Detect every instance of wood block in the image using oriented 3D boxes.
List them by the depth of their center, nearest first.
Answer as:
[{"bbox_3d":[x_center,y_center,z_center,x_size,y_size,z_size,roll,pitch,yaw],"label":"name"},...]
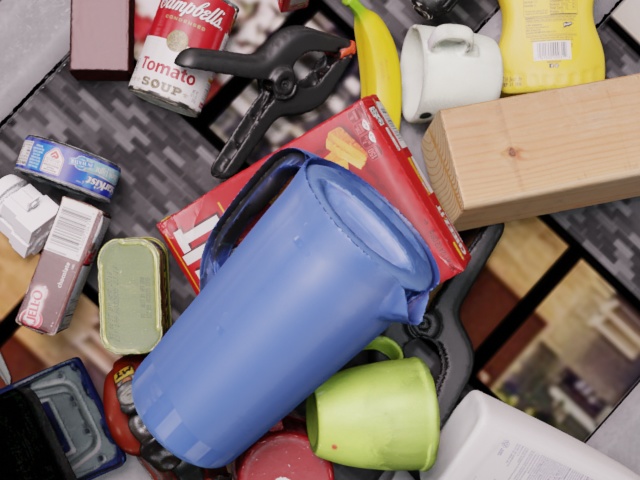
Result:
[{"bbox_3d":[0.204,-0.077,0.930,0.206,0.090,0.091,-11,77,-8],"label":"wood block"}]

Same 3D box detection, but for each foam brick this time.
[{"bbox_3d":[-0.190,-0.181,0.931,0.051,0.053,0.078,1,89,-4],"label":"foam brick"}]

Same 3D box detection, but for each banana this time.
[{"bbox_3d":[0.043,-0.115,0.945,0.069,0.037,0.198,-6,99,-35],"label":"banana"}]

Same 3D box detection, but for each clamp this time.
[{"bbox_3d":[-0.042,-0.127,0.933,0.171,0.039,0.120,-21,125,-25],"label":"clamp"},{"bbox_3d":[0.098,0.070,0.953,0.164,0.036,0.210,-9,83,-5],"label":"clamp"}]

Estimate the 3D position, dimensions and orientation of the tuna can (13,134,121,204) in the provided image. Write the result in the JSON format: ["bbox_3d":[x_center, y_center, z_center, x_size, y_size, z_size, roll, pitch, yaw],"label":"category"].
[{"bbox_3d":[-0.215,-0.060,0.911,0.086,0.086,0.034,19,85,-4],"label":"tuna can"}]

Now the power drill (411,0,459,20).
[{"bbox_3d":[0.090,-0.307,0.934,0.188,0.057,0.184,38,86,10],"label":"power drill"}]

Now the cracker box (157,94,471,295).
[{"bbox_3d":[-0.006,0.001,0.901,0.214,0.072,0.164,-30,91,16],"label":"cracker box"}]

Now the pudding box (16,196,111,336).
[{"bbox_3d":[-0.217,0.022,0.908,0.039,0.090,0.113,23,87,-6],"label":"pudding box"}]

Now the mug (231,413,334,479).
[{"bbox_3d":[-0.033,0.189,0.924,0.093,0.081,0.117,-8,90,-5],"label":"mug"}]

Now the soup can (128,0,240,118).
[{"bbox_3d":[-0.119,-0.166,0.929,0.068,0.068,0.102,21,89,-4],"label":"soup can"}]

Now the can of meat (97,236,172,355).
[{"bbox_3d":[-0.159,0.047,0.915,0.057,0.084,0.102,-3,89,-4],"label":"can of meat"}]

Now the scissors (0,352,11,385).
[{"bbox_3d":[-0.304,0.023,0.930,0.096,0.016,0.202,-39,93,12],"label":"scissors"}]

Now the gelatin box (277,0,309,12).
[{"bbox_3d":[-0.030,-0.253,0.935,0.030,0.073,0.089,-13,90,-6],"label":"gelatin box"}]

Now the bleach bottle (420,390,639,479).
[{"bbox_3d":[0.219,0.230,0.946,0.250,0.068,0.103,29,106,-13],"label":"bleach bottle"}]

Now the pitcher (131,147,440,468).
[{"bbox_3d":[-0.039,0.055,0.825,0.145,0.149,0.243,39,111,-13],"label":"pitcher"}]

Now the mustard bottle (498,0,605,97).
[{"bbox_3d":[0.203,-0.226,0.960,0.096,0.058,0.191,-2,89,5],"label":"mustard bottle"}]
